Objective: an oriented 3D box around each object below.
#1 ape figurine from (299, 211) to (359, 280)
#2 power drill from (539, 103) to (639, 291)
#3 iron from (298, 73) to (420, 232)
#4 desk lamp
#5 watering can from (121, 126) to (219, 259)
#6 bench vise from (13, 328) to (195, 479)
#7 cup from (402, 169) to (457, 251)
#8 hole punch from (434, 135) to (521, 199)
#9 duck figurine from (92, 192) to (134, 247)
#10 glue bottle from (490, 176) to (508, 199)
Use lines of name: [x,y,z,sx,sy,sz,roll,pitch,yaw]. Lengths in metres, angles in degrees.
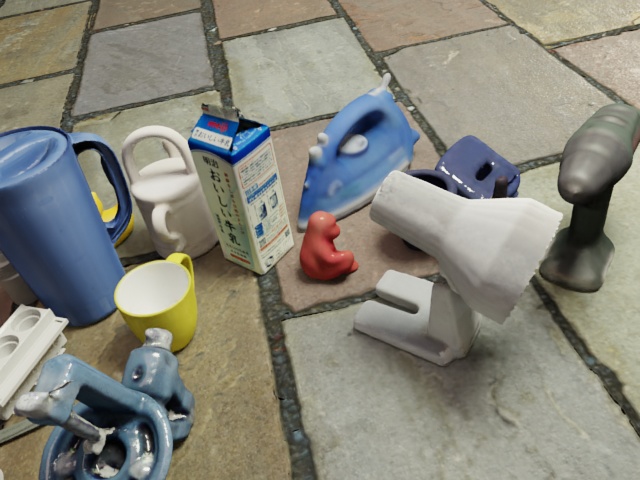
ape figurine: [0.007,0.003,0.747,0.076,0.092,0.077,-13,41,-4]
power drill: [0.309,-0.046,0.655,0.075,0.209,0.230,18,48,28]
iron: [0.043,-0.137,0.859,0.118,0.142,0.259,23,51,32]
desk lamp: [0.131,0.032,0.598,0.202,0.214,0.118,17,48,28]
watering can: [-0.212,-0.077,0.801,0.101,0.194,0.172,-22,43,-13]
bench vise: [-0.197,0.155,0.520,0.121,0.220,0.207,-13,41,-3]
cup: [0.144,-0.027,0.752,0.092,0.095,0.117,-36,48,-26]
hole punch: [0.223,-0.085,0.803,0.100,0.091,0.109,23,51,32]
duck figurine: [-0.337,-0.034,0.859,0.105,0.086,0.077,-37,48,-27]
glue bottle: [0.199,-0.001,0.652,0.078,0.173,0.037,-15,42,-5]
